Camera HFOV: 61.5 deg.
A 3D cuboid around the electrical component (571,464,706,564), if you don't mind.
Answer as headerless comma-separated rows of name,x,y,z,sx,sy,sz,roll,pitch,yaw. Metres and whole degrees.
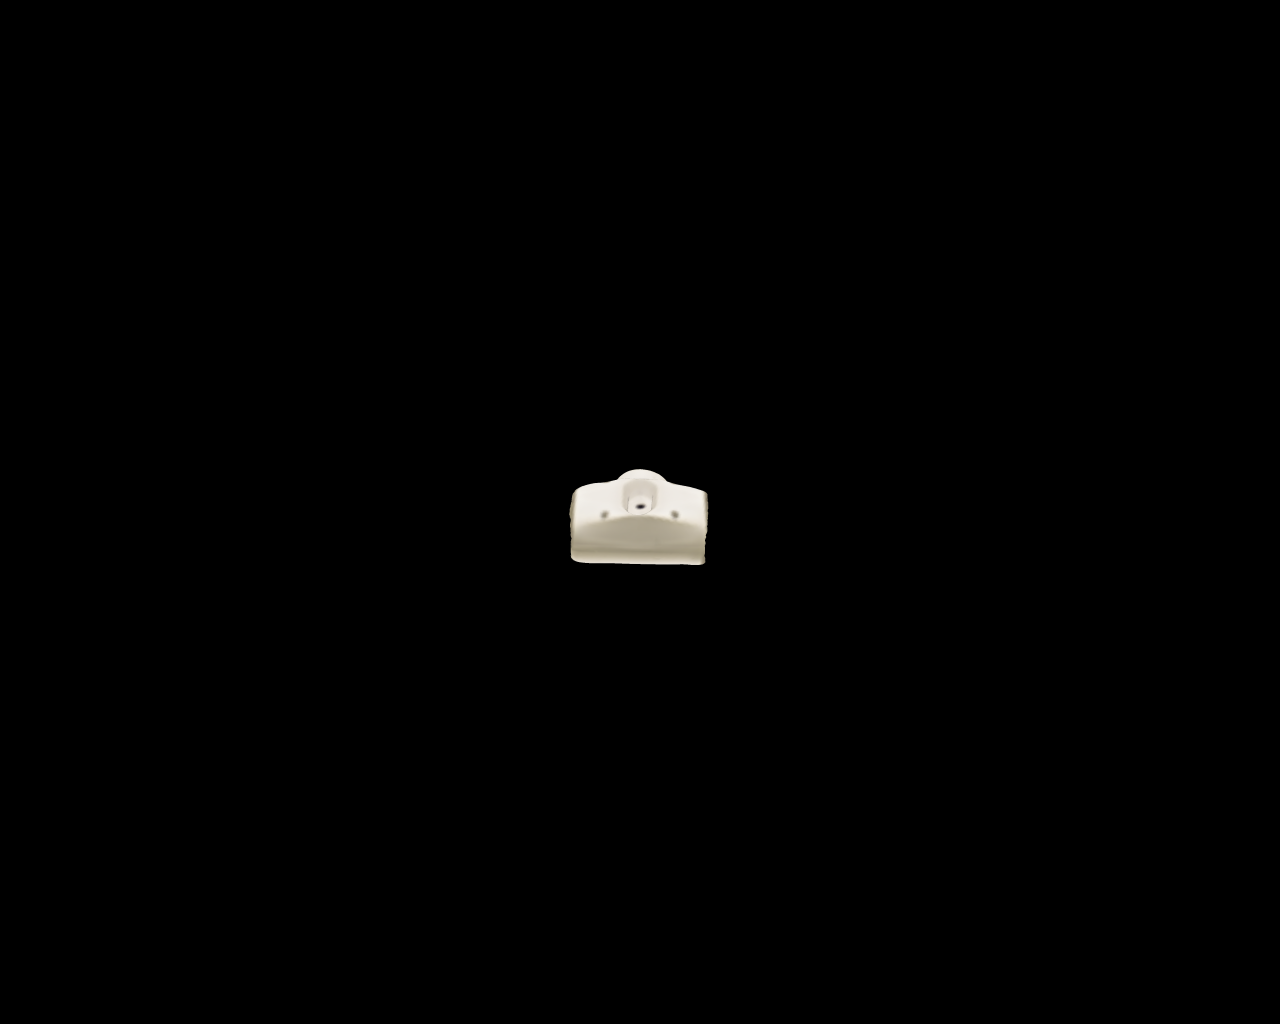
electrical component,0.001,-0.003,0.650,0.077,0.043,0.079,2,36,2
